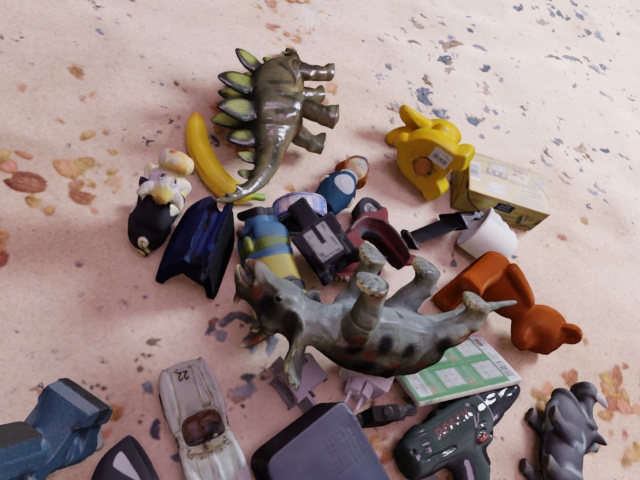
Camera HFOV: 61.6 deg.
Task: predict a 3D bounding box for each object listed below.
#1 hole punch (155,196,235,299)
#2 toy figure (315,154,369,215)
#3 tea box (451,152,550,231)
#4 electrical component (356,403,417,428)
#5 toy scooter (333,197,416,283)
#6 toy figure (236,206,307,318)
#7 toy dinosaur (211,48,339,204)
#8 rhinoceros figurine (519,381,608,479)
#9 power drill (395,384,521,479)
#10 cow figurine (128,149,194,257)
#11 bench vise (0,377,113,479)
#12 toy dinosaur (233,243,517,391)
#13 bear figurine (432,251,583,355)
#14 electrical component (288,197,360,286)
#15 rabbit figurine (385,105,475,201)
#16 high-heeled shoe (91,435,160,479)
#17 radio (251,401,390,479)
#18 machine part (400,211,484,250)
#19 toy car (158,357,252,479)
[{"bbox_3d":[-0.172,0.007,0.746,0.092,0.115,0.142,18,57,0],"label":"hole punch"},{"bbox_3d":[0.045,-0.099,0.915,0.154,0.058,0.064,-51,125,-35],"label":"toy figure"},{"bbox_3d":[0.336,-0.091,1.005,0.170,0.068,0.098,18,58,-11],"label":"tea box"},{"bbox_3d":[0.081,0.239,0.731,0.094,0.063,0.021,0,63,-18],"label":"electrical component"},{"bbox_3d":[0.078,0.018,0.849,0.135,0.075,0.184,40,53,8],"label":"toy scooter"},{"bbox_3d":[-0.071,0.038,0.767,0.082,0.089,0.180,-9,76,-18],"label":"toy figure"},{"bbox_3d":[-0.075,-0.208,0.881,0.199,0.105,0.472,11,43,-11],"label":"toy dinosaur"},{"bbox_3d":[0.372,0.292,0.801,0.112,0.073,0.190,32,57,1],"label":"rhinoceros figurine"},{"bbox_3d":[0.230,0.313,0.736,0.232,0.086,0.207,-12,71,-25],"label":"power drill"},{"bbox_3d":[-0.220,-0.048,0.723,0.068,0.167,0.098,22,55,-13],"label":"cow figurine"},{"bbox_3d":[-0.320,0.259,0.534,0.129,0.223,0.240,29,86,3],"label":"bench vise"},{"bbox_3d":[0.085,0.119,0.704,0.404,0.192,0.131,18,28,-27],"label":"toy dinosaur"},{"bbox_3d":[0.298,0.118,0.850,0.132,0.120,0.196,-33,82,-28],"label":"bear figurine"},{"bbox_3d":[-0.002,-0.002,0.774,0.075,0.047,0.119,-38,67,-4],"label":"electrical component"},{"bbox_3d":[0.202,-0.173,0.996,0.162,0.121,0.173,31,42,10],"label":"rabbit figurine"},{"bbox_3d":[-0.140,0.315,0.587,0.249,0.086,0.145,14,69,4],"label":"high-heeled shoe"},{"bbox_3d":[0.024,0.323,0.638,0.131,0.073,0.229,-26,83,-29],"label":"radio"},{"bbox_3d":[0.205,-0.021,0.923,0.139,0.084,0.039,-21,102,-19],"label":"machine part"},{"bbox_3d":[-0.140,0.244,0.654,0.073,0.056,0.202,-15,67,-26],"label":"toy car"}]
